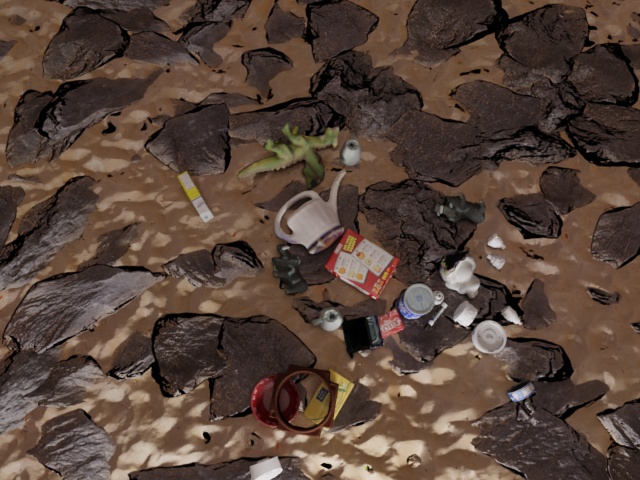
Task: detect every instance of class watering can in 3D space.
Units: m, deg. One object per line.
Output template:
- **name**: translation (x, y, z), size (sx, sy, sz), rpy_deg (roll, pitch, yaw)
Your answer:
- **watering can**: translation (0.006, -0.093, 1.851), size (0.350, 0.102, 0.226), rpy_deg (-35, 78, -10)

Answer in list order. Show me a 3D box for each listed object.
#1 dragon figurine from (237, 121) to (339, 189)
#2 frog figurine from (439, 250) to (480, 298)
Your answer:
- **dragon figurine**: translation (-0.087, -0.296, 1.920), size (0.243, 0.121, 0.414), rpy_deg (43, 77, 3)
- **frog figurine**: translation (0.502, 0.122, 1.816), size (0.139, 0.122, 0.157), rpy_deg (-51, 117, -22)
